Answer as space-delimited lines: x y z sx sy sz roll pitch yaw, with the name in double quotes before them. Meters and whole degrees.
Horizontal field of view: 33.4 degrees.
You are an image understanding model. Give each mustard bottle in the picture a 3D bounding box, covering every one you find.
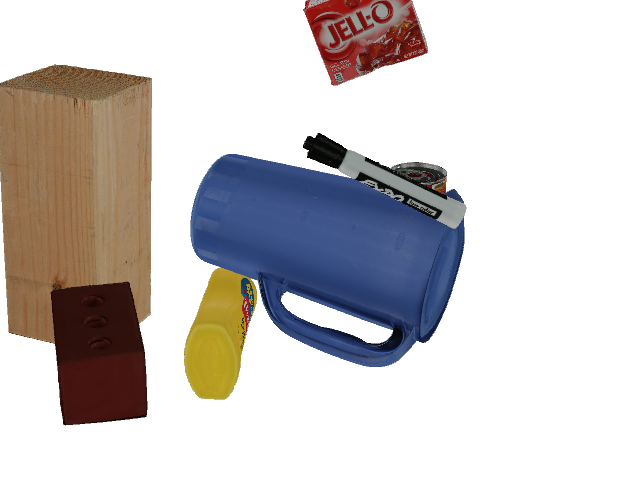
"mustard bottle" -0.105 0.084 1.176 0.058 0.096 0.191 1 27 4

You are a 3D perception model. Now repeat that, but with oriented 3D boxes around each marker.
"marker" 0.044 -0.042 0.735 0.121 0.020 0.020 26 -4 -8

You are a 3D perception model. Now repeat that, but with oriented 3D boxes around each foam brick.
"foam brick" -0.141 0.071 0.674 0.053 0.051 0.078 -5 33 -16

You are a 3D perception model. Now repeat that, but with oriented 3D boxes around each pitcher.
"pitcher" 0.003 0.008 0.985 0.243 0.145 0.149 16 21 17

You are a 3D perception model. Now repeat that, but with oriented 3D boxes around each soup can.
"soup can" 0.112 -0.033 1.249 0.068 0.102 0.068 0 25 0

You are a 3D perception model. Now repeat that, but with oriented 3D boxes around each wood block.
"wood block" -0.194 -0.027 0.854 0.091 0.206 0.090 11 23 16

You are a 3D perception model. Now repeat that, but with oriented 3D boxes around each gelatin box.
"gelatin box" 0.039 -0.182 0.912 0.089 0.073 0.030 -18 25 12
